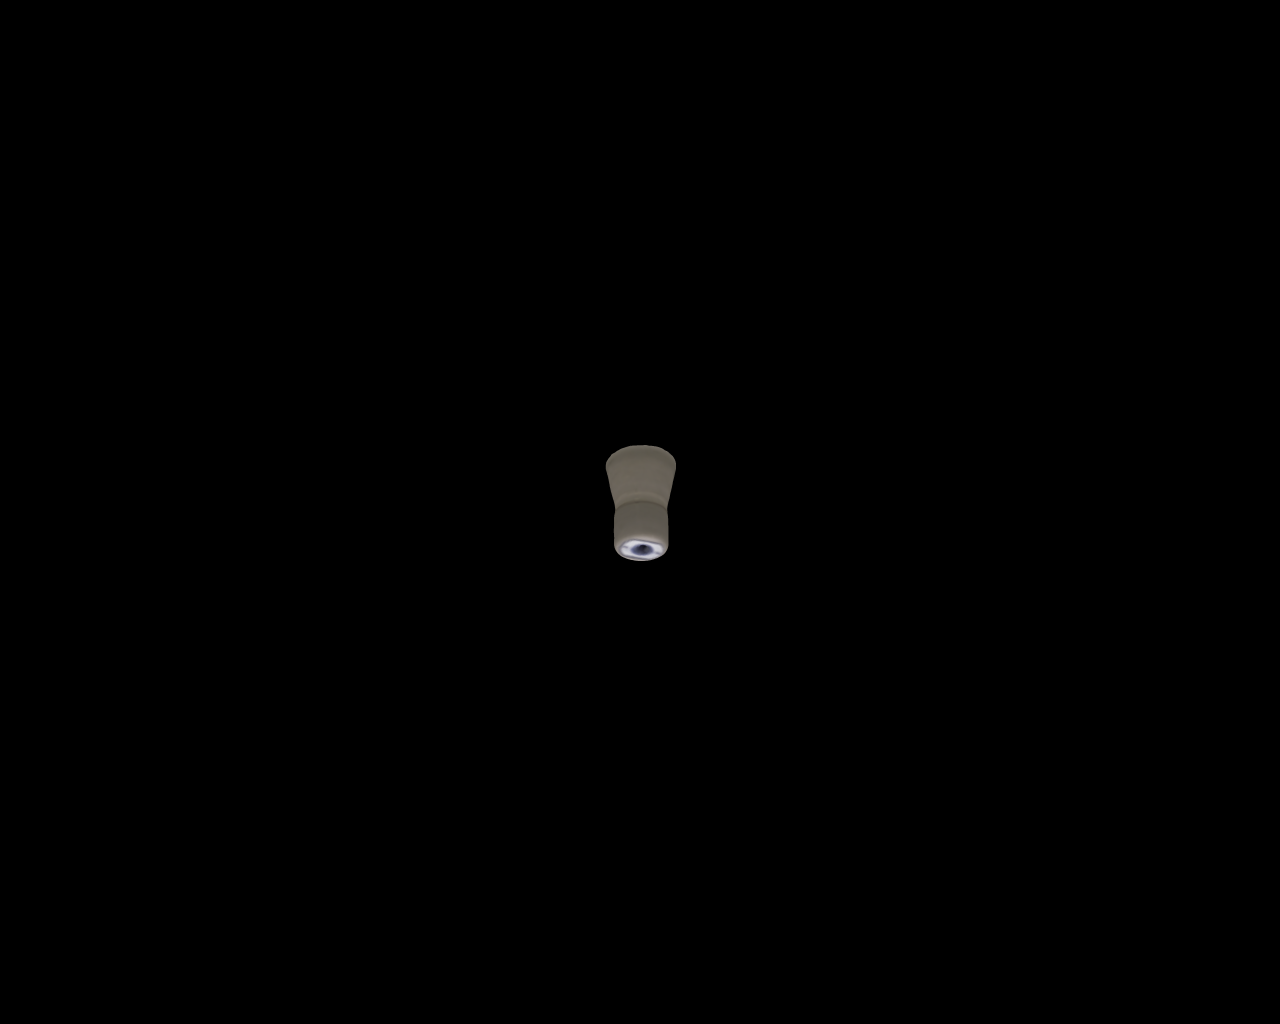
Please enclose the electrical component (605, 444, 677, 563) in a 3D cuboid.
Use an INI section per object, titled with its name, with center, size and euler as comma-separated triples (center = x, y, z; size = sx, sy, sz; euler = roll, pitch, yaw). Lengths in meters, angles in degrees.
[electrical component]
center = 0.001, -0.003, 0.650
size = 0.044, 0.065, 0.044
euler = 0, -31, 0
